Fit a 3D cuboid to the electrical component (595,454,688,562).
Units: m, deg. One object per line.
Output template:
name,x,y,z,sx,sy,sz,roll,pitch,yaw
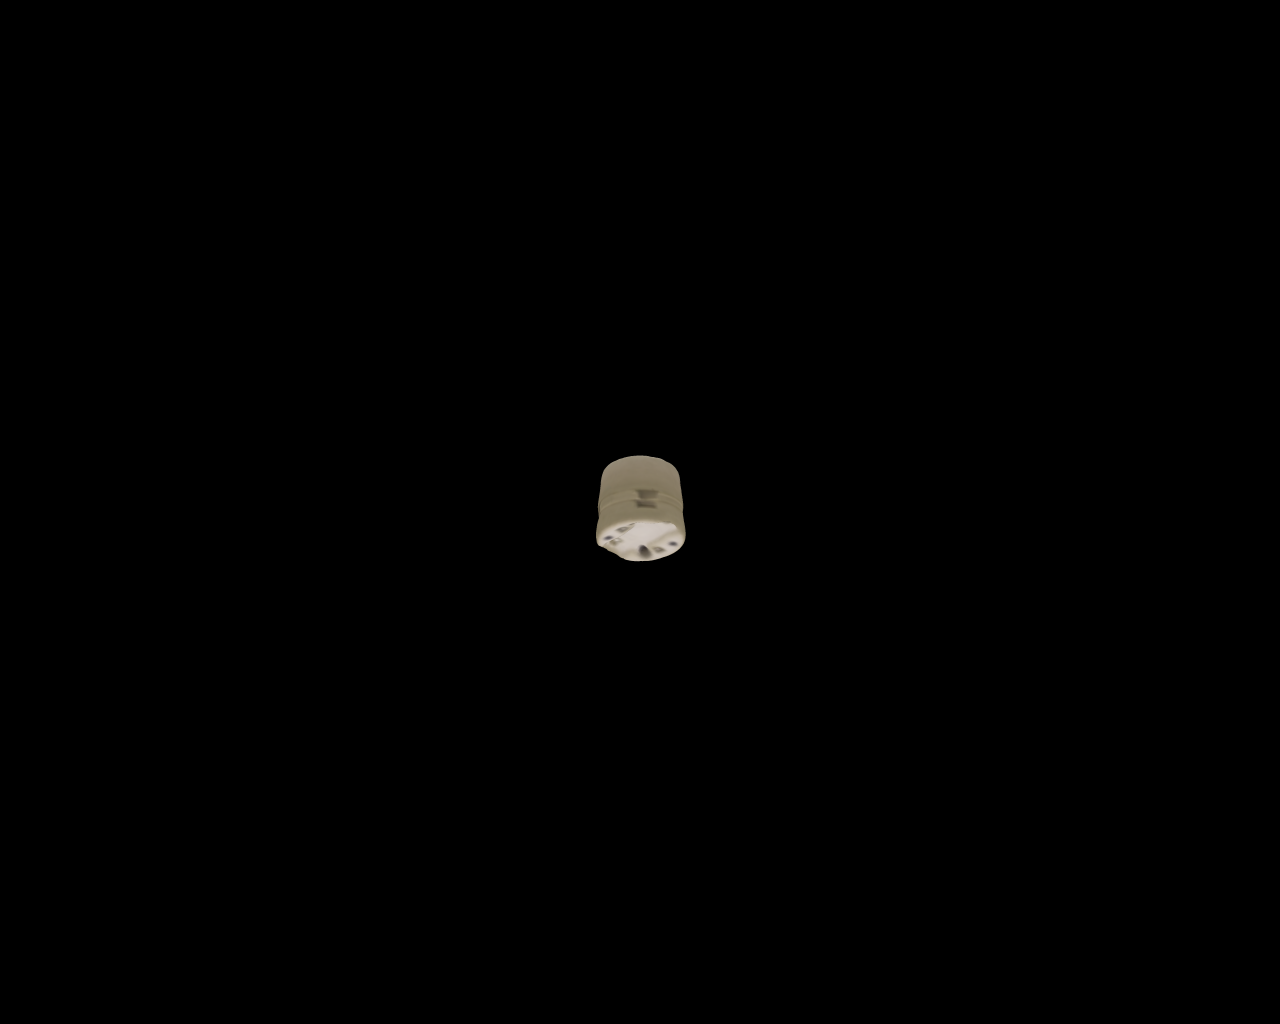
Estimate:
electrical component,0.001,-0.003,0.650,0.055,0.047,0.055,0,-29,0
